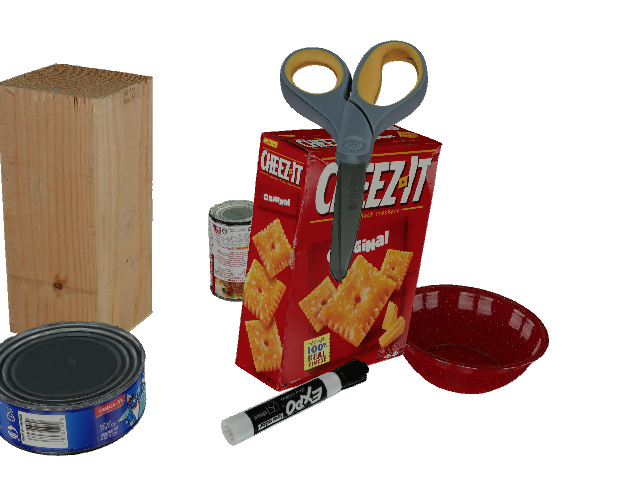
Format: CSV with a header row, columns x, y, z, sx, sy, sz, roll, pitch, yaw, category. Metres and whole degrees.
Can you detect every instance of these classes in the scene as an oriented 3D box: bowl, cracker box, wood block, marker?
x,y,z,sx,sy,sz,roll,pitch,yaw,category
0.143,0.105,1.067,0.162,0.055,0.162,5,26,-3,bowl
0.017,0.012,0.943,0.163,0.214,0.072,-9,25,-42,cracker box
-0.193,-0.028,0.855,0.091,0.206,0.090,11,23,16,wood block
-0.015,0.112,0.755,0.120,0.020,0.020,-21,11,-31,marker

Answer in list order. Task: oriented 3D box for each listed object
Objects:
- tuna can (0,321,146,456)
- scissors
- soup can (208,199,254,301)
x,y,z,sx,sy,sz,roll,pitch,yaw,category
-0.139,0.080,0.587,0.086,0.034,0.086,1,27,-1,tuna can
0.002,-0.056,0.588,0.096,0.016,0.201,13,45,16,scissors
-0.097,0.011,1.252,0.068,0.102,0.068,1,26,-1,soup can
